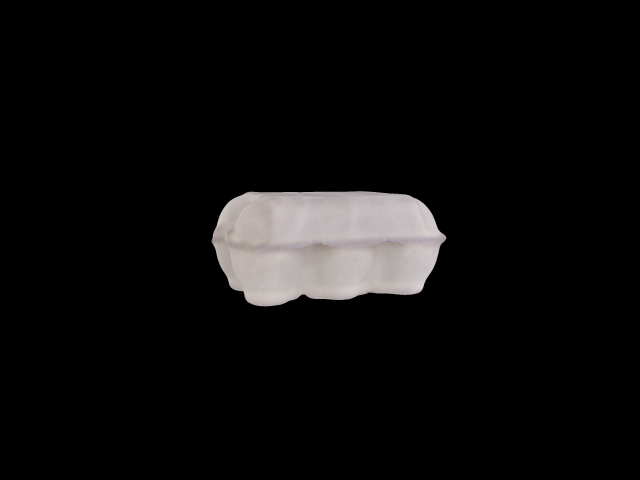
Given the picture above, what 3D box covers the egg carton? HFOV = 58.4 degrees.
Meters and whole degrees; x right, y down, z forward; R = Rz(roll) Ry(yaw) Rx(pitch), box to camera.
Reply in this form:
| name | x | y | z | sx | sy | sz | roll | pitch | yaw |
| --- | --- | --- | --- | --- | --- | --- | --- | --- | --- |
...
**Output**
| name | x | y | z | sx | sy | sz | roll | pitch | yaw |
| --- | --- | --- | --- | --- | --- | --- | --- | --- | --- |
| egg carton | 0.004 | 0.001 | 0.400 | 0.151 | 0.069 | 0.107 | -3 | 7 | -22 |
